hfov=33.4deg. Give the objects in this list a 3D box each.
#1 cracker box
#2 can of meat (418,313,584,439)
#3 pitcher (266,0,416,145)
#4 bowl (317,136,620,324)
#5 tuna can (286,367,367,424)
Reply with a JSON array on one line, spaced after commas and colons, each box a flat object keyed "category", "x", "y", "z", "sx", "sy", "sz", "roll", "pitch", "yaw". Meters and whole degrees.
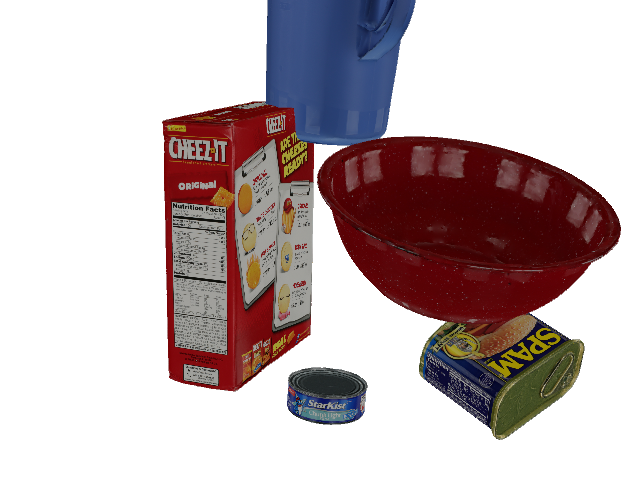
[{"category": "cracker box", "x": -0.066, "y": -0.003, "z": 0.893, "sx": 0.072, "sy": 0.214, "sz": 0.164, "roll": 5, "pitch": 14, "yaw": 21}, {"category": "can of meat", "x": 0.140, "y": 0.094, "z": 0.835, "sx": 0.101, "sy": 0.057, "sz": 0.084, "roll": -27, "pitch": 44, "yaw": -32}, {"category": "pitcher", "x": 0.020, "y": -0.206, "z": 0.899, "sx": 0.145, "sy": 0.243, "sz": 0.149, "roll": 8, "pitch": 17, "yaw": 11}, {"category": "bowl", "x": 0.075, "y": -0.001, "z": 0.577, "sx": 0.162, "sy": 0.055, "sz": 0.162, "roll": 6, "pitch": 26, "yaw": -3}, {"category": "tuna can", "x": 0.007, "y": 0.168, "z": 1.154, "sx": 0.086, "sy": 0.034, "sz": 0.086, "roll": 4, "pitch": 13, "yaw": -1}]
